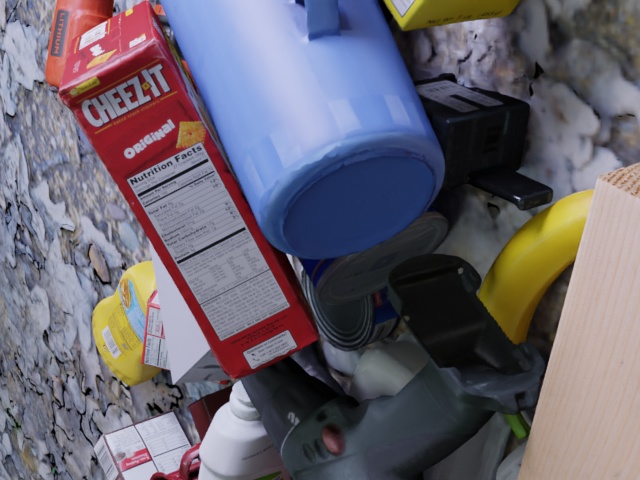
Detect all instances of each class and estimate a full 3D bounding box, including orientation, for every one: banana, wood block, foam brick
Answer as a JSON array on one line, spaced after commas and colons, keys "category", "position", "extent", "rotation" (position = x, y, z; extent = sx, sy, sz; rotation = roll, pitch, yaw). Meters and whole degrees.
[{"category": "banana", "position": [0.135, 0.036, 0.674], "extent": [0.070, 0.037, 0.198], "rotation": [30, 129, 22]}, {"category": "wood block", "position": [0.185, 0.067, 0.570], "extent": [0.091, 0.090, 0.206], "rotation": [36, 131, 41]}, {"category": "foam brick", "position": [-0.084, 0.164, 0.988], "extent": [0.051, 0.052, 0.078], "rotation": [69, 158, 8]}]

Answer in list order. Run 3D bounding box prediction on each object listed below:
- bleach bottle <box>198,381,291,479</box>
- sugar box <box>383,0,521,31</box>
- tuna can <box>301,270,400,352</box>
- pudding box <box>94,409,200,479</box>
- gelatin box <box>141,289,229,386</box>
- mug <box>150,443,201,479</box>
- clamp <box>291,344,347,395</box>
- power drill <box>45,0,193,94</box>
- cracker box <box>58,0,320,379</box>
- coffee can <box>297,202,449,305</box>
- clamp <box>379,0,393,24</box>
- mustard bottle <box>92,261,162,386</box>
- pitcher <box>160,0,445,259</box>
[{"category": "bleach bottle", "position": [-0.063, 0.222, 0.941], "extent": [0.068, 0.102, 0.251], "rotation": [32, 131, 33]}, {"category": "sugar box", "position": [0.110, -0.186, 0.568], "extent": [0.048, 0.093, 0.176], "rotation": [62, 144, 15]}, {"category": "tuna can", "position": [0.024, 0.041, 0.824], "extent": [0.086, 0.033, 0.086], "rotation": [25, 122, 47]}, {"category": "pudding box", "position": [-0.172, 0.244, 1.121], "extent": [0.113, 0.089, 0.039], "rotation": [59, 141, 20]}, {"category": "gelatin box", "position": [-0.121, 0.091, 1.004], "extent": [0.089, 0.030, 0.073], "rotation": [14, 123, 5]}, {"category": "mug", "position": [-0.112, 0.248, 1.047], "extent": [0.093, 0.081, 0.117], "rotation": [25, 123, 47]}, {"category": "clamp", "position": [-0.012, 0.118, 0.900], "extent": [0.172, 0.039, 0.120], "rotation": [50, 144, 32]}, {"category": "power drill", "position": [-0.158, -0.181, 0.912], "extent": [0.188, 0.057, 0.184], "rotation": [17, 97, 45]}, {"category": "cracker box", "position": [-0.087, -0.036, 0.695], "extent": [0.213, 0.072, 0.164], "rotation": [62, 180, -22]}, {"category": "coffee can", "position": [0.011, -0.040, 0.751], "extent": [0.140, 0.102, 0.103], "rotation": [59, 142, 20]}, {"category": "clamp", "position": [-0.007, -0.189, 0.773], "extent": [0.210, 0.036, 0.164], "rotation": [-13, 92, 53]}, {"category": "mustard bottle", "position": [-0.171, 0.074, 1.079], "extent": [0.192, 0.058, 0.096], "rotation": [-43, 70, 52]}, {"category": "pitcher", "position": [-0.017, -0.119, 0.627], "extent": [0.145, 0.149, 0.243], "rotation": [-36, 56, 22]}]
